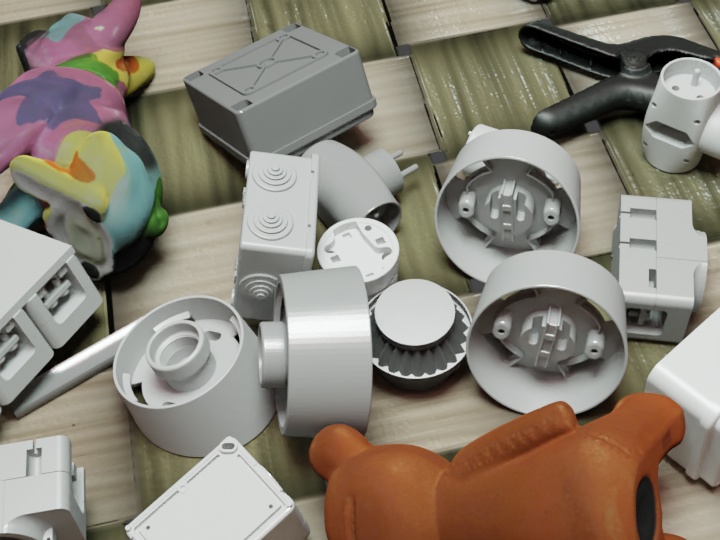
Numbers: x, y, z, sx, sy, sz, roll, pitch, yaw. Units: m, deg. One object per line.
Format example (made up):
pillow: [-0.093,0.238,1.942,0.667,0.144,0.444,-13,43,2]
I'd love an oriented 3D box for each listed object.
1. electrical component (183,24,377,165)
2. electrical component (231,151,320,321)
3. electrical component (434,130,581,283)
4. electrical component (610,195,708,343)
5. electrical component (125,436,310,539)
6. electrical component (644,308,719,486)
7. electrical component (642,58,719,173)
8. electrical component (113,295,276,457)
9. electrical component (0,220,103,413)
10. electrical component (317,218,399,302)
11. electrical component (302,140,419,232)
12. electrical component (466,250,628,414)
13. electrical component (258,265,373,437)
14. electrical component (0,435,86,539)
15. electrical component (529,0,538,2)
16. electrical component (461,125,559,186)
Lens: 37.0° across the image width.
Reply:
electrical component: [-0.062,-0.133,0.818,0.109,0.056,0.109,-30,35,-17]
electrical component: [-0.058,-0.021,0.730,0.048,0.099,0.099,6,53,-7]
electrical component: [0.103,-0.044,0.738,0.099,0.099,0.064,10,48,11]
electrical component: [0.201,-0.001,0.725,0.056,0.050,0.089,5,54,8]
electrical component: [-0.085,0.157,0.626,0.096,0.061,0.062,-41,60,-14]
electrical component: [0.230,0.067,0.655,0.113,0.078,0.057,-36,56,-21]
electrical component: [0.251,-0.105,0.782,0.079,0.077,0.043,27,60,22]
electrical component: [-0.108,0.067,0.703,0.099,0.064,0.099,-11,47,12]
electrical component: [-0.255,0.045,0.710,0.089,0.061,0.150,18,55,32]
electrical component: [0.000,0.000,0.741,0.055,0.047,0.055,-2,53,3]
electrical component: [0.005,-0.064,0.790,0.079,0.043,0.077,-31,57,-19]
electrical component: [0.119,0.038,0.676,0.099,0.099,0.064,9,48,10]
electrical component: [-0.031,0.051,0.661,0.060,0.108,0.108,-1,53,-10]
electrical component: [-0.206,0.137,0.613,0.089,0.050,0.055,-9,51,-5]
electrical component: [0.154,-0.263,0.933,0.035,0.035,0.061,2,52,6]
electrical component: [0.111,-0.080,0.796,0.078,0.040,0.040,21,58,18]
